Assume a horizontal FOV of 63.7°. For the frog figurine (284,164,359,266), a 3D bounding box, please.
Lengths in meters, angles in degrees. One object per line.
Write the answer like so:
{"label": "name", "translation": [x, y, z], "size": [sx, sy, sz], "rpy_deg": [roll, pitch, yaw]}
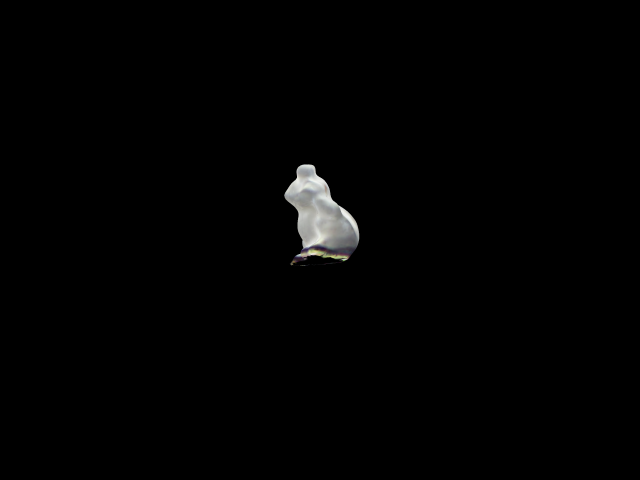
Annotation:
{"label": "frog figurine", "translation": [0.003, -0.043, 0.850], "size": [0.123, 0.161, 0.136], "rpy_deg": [0, -14, 0]}
